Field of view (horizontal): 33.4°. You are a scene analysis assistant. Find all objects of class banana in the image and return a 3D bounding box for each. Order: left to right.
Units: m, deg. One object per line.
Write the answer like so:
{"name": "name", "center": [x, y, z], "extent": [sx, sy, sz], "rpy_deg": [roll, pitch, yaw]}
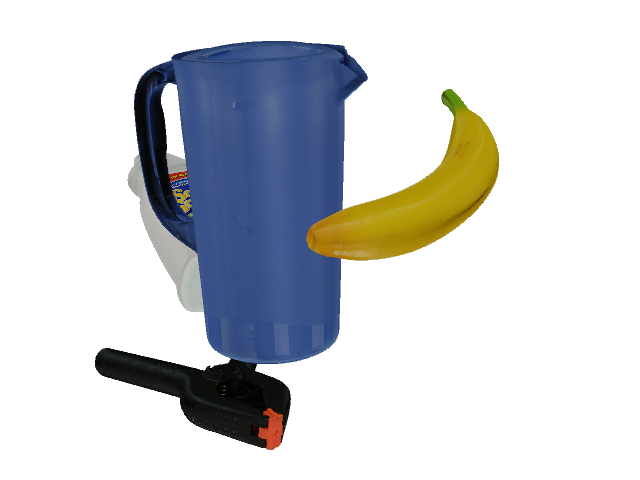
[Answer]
{"name": "banana", "center": [0.067, -0.032, 0.681], "extent": [0.070, 0.037, 0.197], "rpy_deg": [25, 42, 19]}

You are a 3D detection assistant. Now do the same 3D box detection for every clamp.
{"name": "clamp", "center": [-0.080, 0.126, 0.935], "extent": [0.164, 0.036, 0.210], "rpy_deg": [-7, 17, -37]}

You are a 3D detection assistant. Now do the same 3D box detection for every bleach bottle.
{"name": "bleach bottle", "center": [-0.139, -0.025, 1.073], "extent": [0.102, 0.068, 0.251], "rpy_deg": [-9, 34, -28]}

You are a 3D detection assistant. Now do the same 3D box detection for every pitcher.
{"name": "pitcher", "center": [-0.052, -0.033, 0.838], "extent": [0.144, 0.243, 0.149], "rpy_deg": [-10, 18, -27]}

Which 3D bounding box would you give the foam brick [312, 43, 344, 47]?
{"name": "foam brick", "center": [-0.018, -0.188, 1.158], "extent": [0.078, 0.051, 0.053], "rpy_deg": [0, 11, -15]}
